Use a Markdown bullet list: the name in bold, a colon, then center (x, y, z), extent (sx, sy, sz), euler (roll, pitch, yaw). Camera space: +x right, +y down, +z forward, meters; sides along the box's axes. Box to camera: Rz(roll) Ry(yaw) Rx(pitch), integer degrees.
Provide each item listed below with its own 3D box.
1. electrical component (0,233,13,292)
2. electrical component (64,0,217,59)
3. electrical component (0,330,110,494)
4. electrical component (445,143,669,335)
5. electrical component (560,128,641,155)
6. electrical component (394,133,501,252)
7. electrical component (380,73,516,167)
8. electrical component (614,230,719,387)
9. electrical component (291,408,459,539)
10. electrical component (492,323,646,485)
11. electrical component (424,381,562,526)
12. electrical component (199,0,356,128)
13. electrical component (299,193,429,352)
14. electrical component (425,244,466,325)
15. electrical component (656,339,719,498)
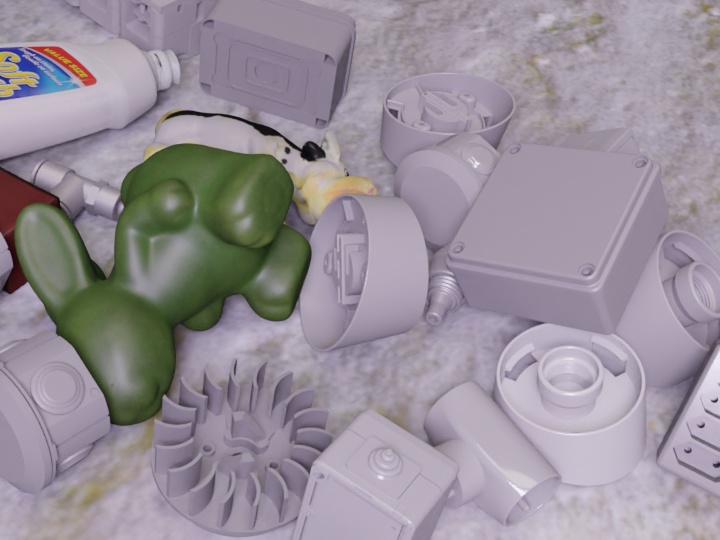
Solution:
- **electrical component**: center (-0.255, -0.003, 0.648), extent (0.080, 0.080, 0.051), euler (27, 41, 14)
- **electrical component**: center (-0.188, -0.243, 0.905), extent (0.150, 0.061, 0.089), euler (35, 49, 21)
- **electrical component**: center (-0.180, 0.076, 0.587), extent (0.080, 0.080, 0.051), euler (38, 45, 23)
- **electrical component**: center (0.128, -0.023, 0.695), extent (0.109, 0.056, 0.108), euler (11, 57, 35)
- **electrical component**: center (0.178, -0.047, 0.775), extent (0.061, 0.096, 0.062), euler (-3, 29, 44)
- **electrical component**: center (0.068, -0.055, 0.767), extent (0.080, 0.080, 0.051), euler (36, 46, 22)
- **electrical component**: center (0.065, -0.115, 0.834), extent (0.099, 0.064, 0.099), euler (6, 46, -7)
- **electrical component**: center (0.208, 0.024, 0.720), extent (0.099, 0.064, 0.099), euler (20, 55, -32)
- **electrical component**: center (0.010, 0.121, 0.571), extent (0.062, 0.096, 0.061), euler (30, 42, 17)
- **electrical component**: center (0.132, 0.082, 0.675), extent (0.099, 0.064, 0.099), euler (-4, 45, 4)
- **electrical component**: center (0.063, 0.114, 0.626), extent (0.079, 0.044, 0.077), euler (-22, 55, -30)
- **electrical component**: center (-0.065, -0.171, 0.851), extent (0.113, 0.078, 0.057), euler (18, 49, 5)
- **electrical component**: center (0.000, 0.000, 0.689), extent (0.064, 0.099, 0.099), euler (-5, 47, -24)
- **electrical component**: center (0.059, 0.012, 0.731), extent (0.035, 0.035, 0.061), euler (20, 48, 7)
- **electrical component**: center (0.225, 0.089, 0.672), extent (0.047, 0.083, 0.076), euler (27, 9, 14)
